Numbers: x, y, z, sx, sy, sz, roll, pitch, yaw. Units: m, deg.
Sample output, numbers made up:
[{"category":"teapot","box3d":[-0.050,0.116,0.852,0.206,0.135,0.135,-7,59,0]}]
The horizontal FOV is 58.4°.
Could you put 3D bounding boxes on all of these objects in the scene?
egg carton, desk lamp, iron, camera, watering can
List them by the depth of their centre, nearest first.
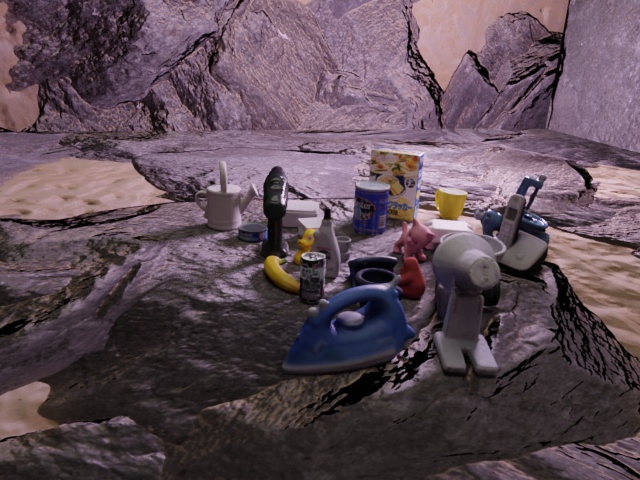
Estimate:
[{"category":"iron","box3d":[0.049,0.148,1.032,0.259,0.141,0.118,-10,24,-30]},{"category":"desk lamp","box3d":[0.278,0.108,1.066,0.118,0.214,0.203,3,20,-1]},{"category":"camera","box3d":[0.321,0.104,1.245,0.136,0.101,0.143,6,21,8]},{"category":"egg carton","box3d":[0.359,-0.011,1.604,0.150,0.069,0.107,5,21,5]},{"category":"watering can","box3d":[-0.272,-0.134,1.668,0.173,0.194,0.100,-9,24,-29]}]

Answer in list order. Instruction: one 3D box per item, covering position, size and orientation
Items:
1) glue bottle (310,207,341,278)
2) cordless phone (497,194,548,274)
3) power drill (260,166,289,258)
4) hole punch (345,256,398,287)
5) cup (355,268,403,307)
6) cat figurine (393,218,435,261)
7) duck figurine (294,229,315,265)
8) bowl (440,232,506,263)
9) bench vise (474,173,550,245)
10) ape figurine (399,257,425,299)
[{"category":"glue bottle","box3d":[0.013,0.005,1.365,0.078,0.173,0.037,6,21,7]},{"category":"cordless phone","box3d":[0.519,-0.017,1.476,0.094,0.185,0.147,-10,24,-30]},{"category":"power drill","box3d":[-0.117,-0.070,1.497,0.075,0.208,0.229,1,21,-5]},{"category":"hole punch","box3d":[0.118,0.065,1.335,0.109,0.091,0.101,0,21,-9]},{"category":"cup","box3d":[0.124,0.121,1.181,0.092,0.095,0.117,-14,26,-38]},{"category":"cat figurine","box3d":[0.248,-0.006,1.508,0.067,0.118,0.127,-5,22,-20]},{"category":"duck figurine","box3d":[-0.019,0.013,1.464,0.105,0.086,0.077,-15,27,-39]},{"category":"bowl","box3d":[0.386,0.041,1.461,0.167,0.075,0.167,3,20,-1]},{"category":"bench vise","box3d":[0.547,-0.079,1.598,0.207,0.220,0.121,1,21,-5]},{"category":"ape figurine","box3d":[0.205,0.082,1.302,0.078,0.092,0.076,-9,23,-28]}]
